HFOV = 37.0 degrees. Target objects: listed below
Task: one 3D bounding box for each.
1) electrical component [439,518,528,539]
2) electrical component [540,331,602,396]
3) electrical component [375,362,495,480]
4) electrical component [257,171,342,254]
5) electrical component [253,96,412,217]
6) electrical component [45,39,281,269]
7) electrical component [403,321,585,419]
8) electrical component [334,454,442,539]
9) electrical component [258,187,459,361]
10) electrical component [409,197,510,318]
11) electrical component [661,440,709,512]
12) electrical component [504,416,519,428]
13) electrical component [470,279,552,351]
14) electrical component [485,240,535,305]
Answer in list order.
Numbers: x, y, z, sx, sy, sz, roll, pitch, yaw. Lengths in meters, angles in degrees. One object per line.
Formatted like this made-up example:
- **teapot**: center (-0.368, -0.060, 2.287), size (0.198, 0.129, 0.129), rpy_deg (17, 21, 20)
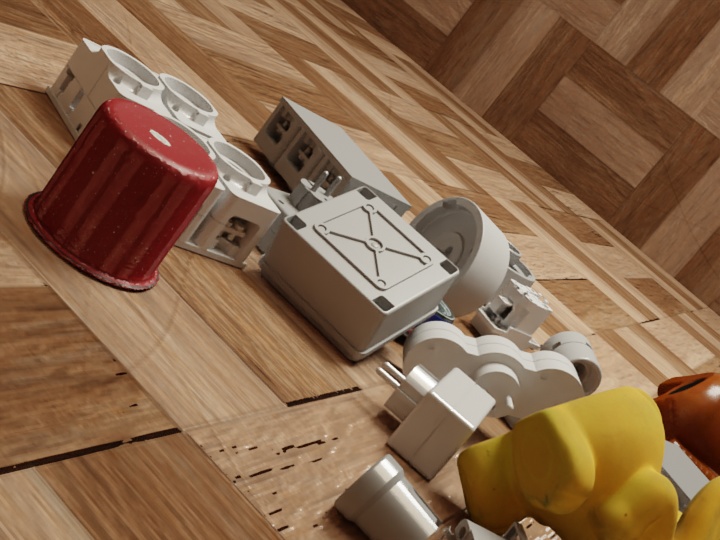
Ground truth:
- **electrical component**: center (0.072, 0.168, 0.574), size (0.064, 0.042, 0.081), rpy_deg (31, 16, -18)
- **electrical component**: center (0.211, 0.097, 1.073), size (0.055, 0.055, 0.047), rpy_deg (32, 20, -21)
- **electrical component**: center (0.042, 0.089, 0.723), size (0.076, 0.047, 0.083), rpy_deg (41, 15, 9)
- **electrical component**: center (-0.043, -0.048, 0.873), size (0.047, 0.075, 0.083), rpy_deg (47, 18, 30)
- **electrical component**: center (-0.032, -0.093, 1.055), size (0.089, 0.061, 0.150), rpy_deg (22, 22, -45)
- **electrical component**: center (-0.146, -0.092, 0.798), size (0.105, 0.060, 0.186), rpy_deg (21, 22, -47)
- **electrical component**: center (0.099, 0.085, 0.795), size (0.138, 0.052, 0.073), rpy_deg (15, 17, -2)
- **electrical component**: center (0.016, 0.128, 0.571), size (0.046, 0.040, 0.040), rpy_deg (48, 17, 10)
- **electrical component**: center (0.000, 0.000, 0.808), size (0.109, 0.056, 0.109), rpy_deg (43, 37, 16)
- **electrical component**: center (0.089, -0.007, 1.005), size (0.060, 0.108, 0.108), rpy_deg (34, 15, -37)
- **electrical component**: center (0.254, 0.201, 0.850), size (0.089, 0.061, 0.150), rpy_deg (26, 19, -39)
- **electrical component**: center (0.157, 0.117, 0.908), size (0.077, 0.044, 0.079), rpy_deg (44, 16, 22)
- **electrical component**: center (0.152, 0.046, 1.066), size (0.081, 0.063, 0.042), rpy_deg (23, 23, -45)
- **electrical component**: center (0.148, -0.006, 1.211), size (0.108, 0.060, 0.108), rpy_deg (35, 15, -11)
